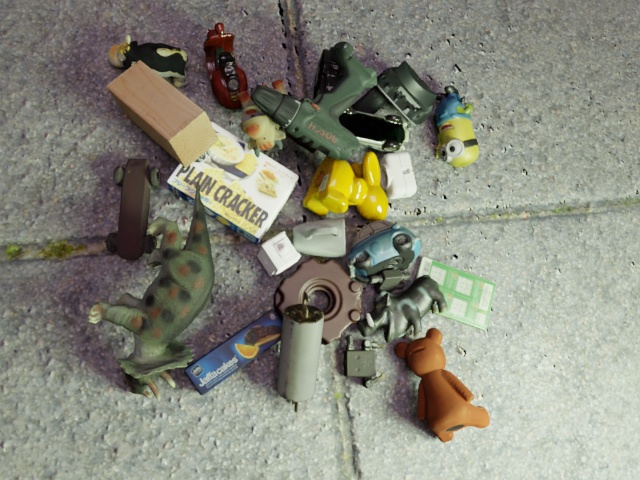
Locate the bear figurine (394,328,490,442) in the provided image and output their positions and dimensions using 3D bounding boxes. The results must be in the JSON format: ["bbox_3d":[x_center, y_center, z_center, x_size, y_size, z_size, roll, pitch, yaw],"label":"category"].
[{"bbox_3d":[0.237,0.287,1.076,0.120,0.131,0.196,-32,50,17],"label":"bear figurine"}]

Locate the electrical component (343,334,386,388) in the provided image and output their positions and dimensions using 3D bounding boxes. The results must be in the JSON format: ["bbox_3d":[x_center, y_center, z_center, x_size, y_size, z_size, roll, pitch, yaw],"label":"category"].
[{"bbox_3d":[0.089,0.244,1.077,0.078,0.045,0.102,9,76,-10],"label":"electrical component"}]

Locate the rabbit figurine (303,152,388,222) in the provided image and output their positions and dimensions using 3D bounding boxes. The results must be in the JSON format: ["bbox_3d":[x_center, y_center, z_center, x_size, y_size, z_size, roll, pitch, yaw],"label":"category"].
[{"bbox_3d":[0.070,-0.102,1.133,0.173,0.122,0.162,26,64,-19],"label":"rabbit figurine"}]

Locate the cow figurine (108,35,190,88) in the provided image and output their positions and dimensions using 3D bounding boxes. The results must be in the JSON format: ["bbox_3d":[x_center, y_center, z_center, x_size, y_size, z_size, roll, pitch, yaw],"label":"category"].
[{"bbox_3d":[-0.355,-0.373,1.104,0.167,0.098,0.068,8,83,-9],"label":"cow figurine"}]

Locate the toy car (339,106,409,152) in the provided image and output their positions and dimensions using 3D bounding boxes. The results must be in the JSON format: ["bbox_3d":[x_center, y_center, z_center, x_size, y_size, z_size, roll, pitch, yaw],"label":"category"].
[{"bbox_3d":[0.097,-0.235,1.141,0.202,0.056,0.073,7,83,-18],"label":"toy car"}]

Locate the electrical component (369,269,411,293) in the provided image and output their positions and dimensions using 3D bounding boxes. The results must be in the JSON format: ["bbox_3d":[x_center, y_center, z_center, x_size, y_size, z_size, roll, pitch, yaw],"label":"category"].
[{"bbox_3d":[0.140,0.087,1.114,0.094,0.063,0.021,-4,54,-22],"label":"electrical component"}]

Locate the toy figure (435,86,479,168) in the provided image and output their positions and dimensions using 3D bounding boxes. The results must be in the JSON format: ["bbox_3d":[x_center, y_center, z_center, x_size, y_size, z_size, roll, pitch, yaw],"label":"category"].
[{"bbox_3d":[0.309,-0.253,1.214,0.089,0.082,0.180,-2,76,-10],"label":"toy figure"}]

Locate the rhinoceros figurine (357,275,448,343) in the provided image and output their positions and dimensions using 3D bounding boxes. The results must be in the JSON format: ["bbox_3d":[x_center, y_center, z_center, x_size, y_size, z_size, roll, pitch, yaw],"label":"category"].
[{"bbox_3d":[0.166,0.143,1.092,0.190,0.073,0.112,-32,87,-8],"label":"rhinoceros figurine"}]

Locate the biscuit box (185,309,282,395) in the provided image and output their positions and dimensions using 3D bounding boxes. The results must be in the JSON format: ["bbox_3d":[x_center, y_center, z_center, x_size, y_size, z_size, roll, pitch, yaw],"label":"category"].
[{"bbox_3d":[-0.158,0.213,1.029,0.203,0.059,0.063,-34,86,-15],"label":"biscuit box"}]

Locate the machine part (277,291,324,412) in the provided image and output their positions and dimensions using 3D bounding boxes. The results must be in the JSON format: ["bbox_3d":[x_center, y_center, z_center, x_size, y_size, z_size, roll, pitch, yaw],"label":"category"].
[{"bbox_3d":[-0.038,0.210,1.005,0.079,0.079,0.243,2,109,-11],"label":"machine part"}]

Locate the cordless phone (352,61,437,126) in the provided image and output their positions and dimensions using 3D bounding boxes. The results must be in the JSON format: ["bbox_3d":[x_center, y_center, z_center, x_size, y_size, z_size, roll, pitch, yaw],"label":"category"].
[{"bbox_3d":[0.154,-0.292,1.204,0.184,0.089,0.146,-41,89,-5],"label":"cordless phone"}]

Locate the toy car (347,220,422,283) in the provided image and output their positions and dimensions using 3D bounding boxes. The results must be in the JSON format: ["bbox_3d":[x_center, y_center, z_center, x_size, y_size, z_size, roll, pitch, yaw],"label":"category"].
[{"bbox_3d":[0.123,0.015,1.115,0.162,0.109,0.103,-21,59,-3],"label":"toy car"}]

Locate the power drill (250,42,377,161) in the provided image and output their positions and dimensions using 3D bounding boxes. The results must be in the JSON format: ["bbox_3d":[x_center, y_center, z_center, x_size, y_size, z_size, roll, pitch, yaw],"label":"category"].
[{"bbox_3d":[0.006,-0.280,1.036,0.232,0.086,0.207,38,70,-18],"label":"power drill"}]

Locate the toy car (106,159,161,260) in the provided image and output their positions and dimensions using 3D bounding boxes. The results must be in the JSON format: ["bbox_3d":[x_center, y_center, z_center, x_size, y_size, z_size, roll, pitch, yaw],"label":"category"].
[{"bbox_3d":[-0.363,-0.061,1.056,0.089,0.053,0.202,-1,78,6],"label":"toy car"}]

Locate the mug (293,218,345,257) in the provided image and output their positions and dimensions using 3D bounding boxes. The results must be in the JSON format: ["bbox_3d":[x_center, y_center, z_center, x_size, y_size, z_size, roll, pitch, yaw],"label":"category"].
[{"bbox_3d":[-0.002,-0.003,1.089,0.107,0.109,0.080,-3,83,2],"label":"mug"}]

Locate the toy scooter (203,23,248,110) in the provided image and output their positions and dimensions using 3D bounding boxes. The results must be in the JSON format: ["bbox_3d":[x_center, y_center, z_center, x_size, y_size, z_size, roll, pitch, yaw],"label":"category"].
[{"bbox_3d":[-0.198,-0.369,1.114,0.075,0.135,0.184,-16,82,-15],"label":"toy scooter"}]

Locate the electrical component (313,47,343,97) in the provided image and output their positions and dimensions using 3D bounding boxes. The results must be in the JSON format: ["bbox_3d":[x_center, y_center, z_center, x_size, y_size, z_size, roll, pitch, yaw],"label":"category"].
[{"bbox_3d":[0.022,-0.343,1.161,0.058,0.115,0.134,8,78,-11],"label":"electrical component"}]

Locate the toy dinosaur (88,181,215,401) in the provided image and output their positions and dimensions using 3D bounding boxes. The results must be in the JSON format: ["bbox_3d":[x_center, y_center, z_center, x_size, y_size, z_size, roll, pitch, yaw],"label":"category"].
[{"bbox_3d":[-0.264,0.095,0.970,0.192,0.131,0.404,29,83,8],"label":"toy dinosaur"}]

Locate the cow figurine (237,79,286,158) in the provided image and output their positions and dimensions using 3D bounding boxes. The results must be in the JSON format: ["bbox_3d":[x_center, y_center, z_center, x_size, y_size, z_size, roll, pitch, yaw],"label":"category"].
[{"bbox_3d":[-0.111,-0.248,1.089,0.086,0.195,0.127,-18,108,20],"label":"cow figurine"}]

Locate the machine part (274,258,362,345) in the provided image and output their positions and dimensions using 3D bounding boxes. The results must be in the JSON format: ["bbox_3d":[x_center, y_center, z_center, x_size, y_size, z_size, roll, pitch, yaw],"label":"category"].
[{"bbox_3d":[-0.003,0.123,1.082,0.179,0.056,0.179,2,77,-9],"label":"machine part"}]
